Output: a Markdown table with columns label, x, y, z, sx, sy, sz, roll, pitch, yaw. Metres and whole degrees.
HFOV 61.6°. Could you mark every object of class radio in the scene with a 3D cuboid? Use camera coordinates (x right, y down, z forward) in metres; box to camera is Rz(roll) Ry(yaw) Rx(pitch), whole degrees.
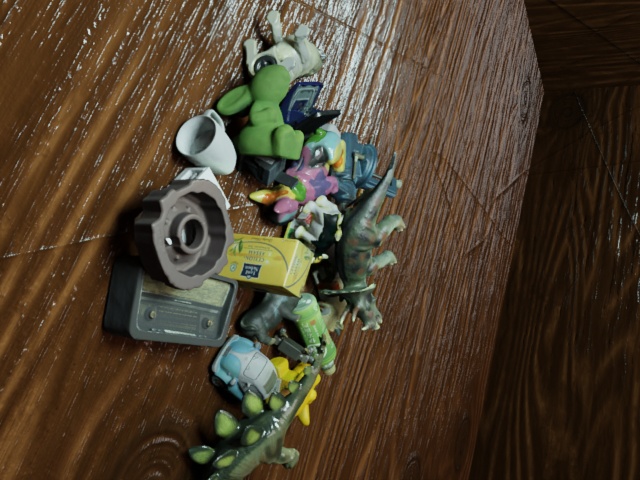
| label | x | y | z | sx | sy | sz | roll | pitch | yaw |
| --- | --- | --- | --- | --- | --- | --- | --- | --- | --- |
| radio | -0.249 | 0.110 | 0.921 | 0.229 | 0.073 | 0.131 | 24 | 73 | -54 |

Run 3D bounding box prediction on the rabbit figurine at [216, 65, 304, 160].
| label | x | y | z | sx | sy | sz | roll | pitch | yaw |
| --- | --- | --- | --- | --- | --- | --- | --- | --- | --- |
| rabbit figurine | -0.104 | -0.242 | 1.014 | 0.121 | 0.159 | 0.170 | -9 | 106 | -68 |

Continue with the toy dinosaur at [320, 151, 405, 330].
| label | x | y | z | sx | sy | sz | roll | pitch | yaw |
| --- | --- | --- | --- | --- | --- | --- | --- | --- | --- |
| toy dinosaur | 0.089 | 0.010 | 1.208 | 0.192 | 0.131 | 0.404 | -32 | 131 | -44 |

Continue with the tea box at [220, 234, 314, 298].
| label | x | y | z | sx | sy | sz | roll | pitch | yaw |
| --- | --- | --- | --- | --- | --- | --- | --- | --- | --- |
| tea box | -0.108 | 0.048 | 1.042 | 0.068 | 0.170 | 0.098 | 43 | 57 | -52 |

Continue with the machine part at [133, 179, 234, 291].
| label | x | y | z | sx | sy | sz | roll | pitch | yaw |
| --- | --- | --- | --- | --- | --- | --- | --- | --- | --- |
| machine part | -0.213 | -0.010 | 0.853 | 0.179 | 0.056 | 0.179 | -5 | 96 | -57 |

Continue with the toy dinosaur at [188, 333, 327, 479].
| label | x | y | z | sx | sy | sz | roll | pitch | yaw |
| --- | --- | --- | --- | --- | --- | --- | --- | --- | --- |
| toy dinosaur | -0.123 | 0.384 | 1.040 | 0.471 | 0.105 | 0.198 | -50 | 140 | -10 |

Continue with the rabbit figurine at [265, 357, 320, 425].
| label | x | y | z | sx | sy | sz | roll | pitch | yaw |
| --- | --- | --- | --- | --- | --- | --- | --- | --- | --- |
| rabbit figurine | -0.049 | 0.342 | 1.232 | 0.173 | 0.122 | 0.162 | -21 | 114 | -75 |

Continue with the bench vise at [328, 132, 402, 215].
| label | x | y | z | sx | sy | sz | roll | pitch | yaw |
| --- | --- | --- | --- | --- | --- | --- | --- | --- | --- |
| bench vise | 0.113 | -0.153 | 1.363 | 0.240 | 0.129 | 0.224 | 17 | 55 | -31 |

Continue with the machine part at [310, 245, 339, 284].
| label | x | y | z | sx | sy | sz | roll | pitch | yaw |
| --- | --- | --- | --- | --- | --- | --- | --- | --- | --- |
| machine part | 0.049 | 0.038 | 1.367 | 0.243 | 0.079 | 0.079 | -37 | 125 | -47 |

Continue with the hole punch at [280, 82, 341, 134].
| label | x | y | z | sx | sy | sz | roll | pitch | yaw |
| --- | --- | --- | --- | --- | --- | --- | --- | --- | --- |
| hole punch | -0.035 | -0.283 | 1.173 | 0.092 | 0.116 | 0.142 | 61 | 33 | -1 |

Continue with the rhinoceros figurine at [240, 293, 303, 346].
| label | x | y | z | sx | sy | sz | roll | pitch | yaw |
| --- | --- | --- | --- | --- | --- | --- | --- | --- | --- |
| rhinoceros figurine | -0.098 | 0.135 | 1.150 | 0.190 | 0.073 | 0.112 | -47 | 118 | -28 |

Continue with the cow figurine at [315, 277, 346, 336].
| label | x | y | z | sx | sy | sz | roll | pitch | yaw |
| --- | --- | --- | --- | --- | --- | --- | --- | --- | --- |
| cow figurine | 0.037 | 0.155 | 1.365 | 0.195 | 0.086 | 0.127 | -41 | 121 | -48 |

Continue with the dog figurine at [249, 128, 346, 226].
| label | x | y | z | sx | sy | sz | roll | pitch | yaw |
| --- | --- | --- | --- | --- | --- | --- | --- | --- | --- |
| dog figurine | -0.049 | -0.131 | 1.155 | 0.219 | 0.109 | 0.191 | -34 | 145 | -45 |

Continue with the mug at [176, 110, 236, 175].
| label | x | y | z | sx | sy | sz | roll | pitch | yaw |
| --- | --- | --- | --- | --- | --- | --- | --- | --- | --- |
| mug | -0.197 | -0.171 | 0.971 | 0.107 | 0.081 | 0.109 | 53 | 36 | -60 |

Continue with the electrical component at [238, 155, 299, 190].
| label | x | y | z | sx | sy | sz | roll | pitch | yaw |
| --- | --- | --- | --- | --- | --- | --- | --- | --- | --- |
| electrical component | -0.099 | -0.146 | 1.077 | 0.075 | 0.119 | 0.047 | -51 | 165 | -38 |

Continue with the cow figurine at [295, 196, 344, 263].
| label | x | y | z | sx | sy | sz | roll | pitch | yaw |
| --- | --- | --- | --- | --- | --- | --- | --- | --- | --- |
| cow figurine | -0.002 | -0.003 | 1.171 | 0.068 | 0.098 | 0.167 | -24 | 141 | -48 |

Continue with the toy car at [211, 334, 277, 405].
| label | x | y | z | sx | sy | sz | roll | pitch | yaw |
| --- | --- | --- | --- | --- | --- | --- | --- | --- | --- |
| toy car | -0.140 | 0.276 | 1.088 | 0.109 | 0.103 | 0.161 | -54 | 134 | -37 |

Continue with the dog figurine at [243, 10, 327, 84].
| label | x | y | z | sx | sy | sz | roll | pitch | yaw |
| --- | --- | --- | --- | --- | --- | --- | --- | --- | --- |
| dog figurine | -0.067 | -0.359 | 1.131 | 0.172 | 0.121 | 0.190 | -48 | 163 | 4 |

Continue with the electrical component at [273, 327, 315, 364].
| label | x | y | z | sx | sy | sz | roll | pitch | yaw |
| --- | --- | --- | --- | --- | --- | --- | --- | --- | --- |
| electrical component | -0.058 | 0.241 | 1.216 | 0.045 | 0.102 | 0.078 | -59 | 165 | 2 |
